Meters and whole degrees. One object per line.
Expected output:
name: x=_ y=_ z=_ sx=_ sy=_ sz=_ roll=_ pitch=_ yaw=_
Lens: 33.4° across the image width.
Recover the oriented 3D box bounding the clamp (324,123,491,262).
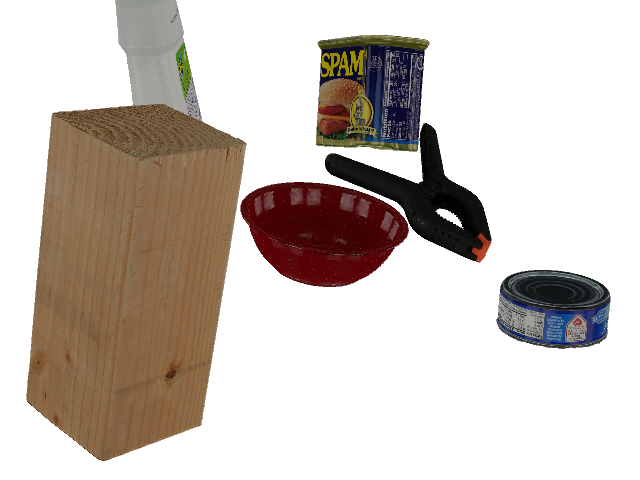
clamp: x=0.114 y=-0.052 z=1.231 sx=0.164 sy=0.036 sz=0.210 roll=-15 pitch=52 yaw=-27

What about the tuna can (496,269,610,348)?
tuna can: x=0.182 y=0.052 z=0.833 sx=0.086 sy=0.034 sz=0.086 roll=1 pitch=18 yaw=-1

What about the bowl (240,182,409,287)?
bowl: x=0.001 y=0.000 z=1.022 sx=0.162 sy=0.055 sz=0.162 roll=7 pitch=24 yaw=-3

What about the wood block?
wood block: x=-0.123 y=0.024 z=0.696 sx=0.090 sy=0.206 sz=0.090 roll=28 pitch=27 yaw=36

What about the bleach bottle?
bleach bottle: x=-0.141 y=-0.136 z=0.957 sx=0.068 sy=0.251 sz=0.102 roll=-6 pitch=38 yaw=-1

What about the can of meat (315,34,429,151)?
can of meat: x=0.037 y=-0.113 z=0.831 sx=0.057 sy=0.084 sz=0.102 roll=0 pitch=6 yaw=-28
